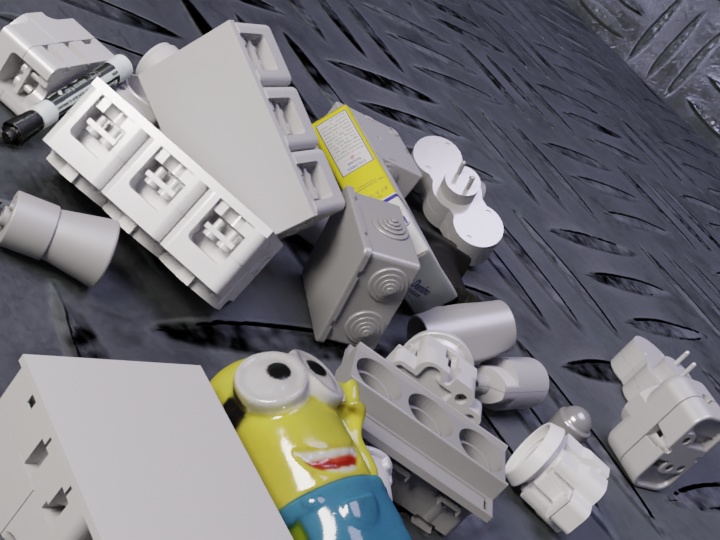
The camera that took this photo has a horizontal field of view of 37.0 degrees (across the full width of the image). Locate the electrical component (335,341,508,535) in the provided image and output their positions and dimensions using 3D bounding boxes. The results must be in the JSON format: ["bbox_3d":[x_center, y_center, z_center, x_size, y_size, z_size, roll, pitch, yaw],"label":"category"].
[{"bbox_3d":[0.028,0.111,0.692,0.121,0.063,0.078,36,24,-9],"label":"electrical component"}]

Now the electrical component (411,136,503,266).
[{"bbox_3d":[0.097,-0.079,1.074,0.052,0.073,0.138,-17,65,-24],"label":"electrical component"}]

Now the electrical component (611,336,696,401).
[{"bbox_3d":[0.308,0.112,1.083,0.052,0.073,0.138,29,26,-23],"label":"electrical component"}]

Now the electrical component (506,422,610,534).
[{"bbox_3d":[0.145,0.152,0.800,0.057,0.058,0.078,43,24,1],"label":"electrical component"}]

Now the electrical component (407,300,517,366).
[{"bbox_3d":[0.074,0.050,0.875,0.077,0.043,0.079,-9,7,-22],"label":"electrical component"}]

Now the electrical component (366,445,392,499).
[{"bbox_3d":[-0.002,0.137,0.630,0.048,0.048,0.062,26,34,-28],"label":"electrical component"}]

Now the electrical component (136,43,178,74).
[{"bbox_3d":[-0.157,-0.160,0.916,0.055,0.045,0.045,44,24,10],"label":"electrical component"}]

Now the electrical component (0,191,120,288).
[{"bbox_3d":[-0.183,-0.021,0.644,0.065,0.044,0.044,23,29,-24],"label":"electrical component"}]

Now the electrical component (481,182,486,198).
[{"bbox_3d":[0.095,-0.085,1.154,0.077,0.043,0.079,30,25,-21],"label":"electrical component"}]

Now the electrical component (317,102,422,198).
[{"bbox_3d":[0.006,-0.114,1.069,0.100,0.048,0.099,21,30,-36],"label":"electrical component"}]

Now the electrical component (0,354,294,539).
[{"bbox_3d":[-0.091,0.130,0.489,0.105,0.060,0.186,10,37,-48],"label":"electrical component"}]

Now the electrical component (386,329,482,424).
[{"bbox_3d":[0.054,0.080,0.793,0.078,0.058,0.057,36,27,-9],"label":"electrical component"}]

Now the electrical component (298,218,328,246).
[{"bbox_3d":[-0.031,-0.041,0.891,0.081,0.043,0.043,36,22,-36],"label":"electrical component"}]

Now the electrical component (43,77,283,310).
[{"bbox_3d":[-0.130,-0.046,0.716,0.150,0.061,0.089,41,-3,3],"label":"electrical component"}]

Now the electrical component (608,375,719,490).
[{"bbox_3d":[0.271,0.141,0.952,0.054,0.095,0.059,19,31,-38],"label":"electrical component"}]

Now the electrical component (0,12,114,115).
[{"bbox_3d":[-0.230,-0.150,0.787,0.056,0.050,0.089,42,24,3],"label":"electrical component"}]

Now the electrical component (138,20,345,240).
[{"bbox_3d":[-0.084,-0.095,0.792,0.062,0.089,0.150,-21,88,-64],"label":"electrical component"}]

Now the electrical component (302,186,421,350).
[{"bbox_3d":[0.000,0.000,0.804,0.048,0.099,0.099,16,32,-22],"label":"electrical component"}]

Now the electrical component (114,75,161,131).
[{"bbox_3d":[-0.158,-0.109,0.827,0.079,0.044,0.077,37,24,-7],"label":"electrical component"}]

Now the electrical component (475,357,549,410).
[{"bbox_3d":[0.115,0.092,0.876,0.081,0.043,0.043,6,41,-51],"label":"electrical component"}]
